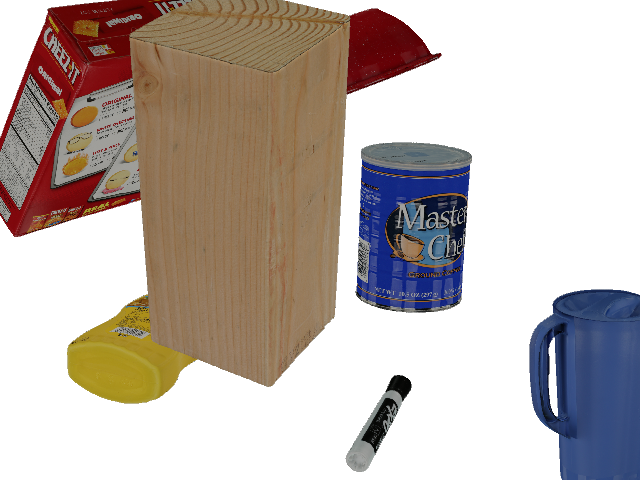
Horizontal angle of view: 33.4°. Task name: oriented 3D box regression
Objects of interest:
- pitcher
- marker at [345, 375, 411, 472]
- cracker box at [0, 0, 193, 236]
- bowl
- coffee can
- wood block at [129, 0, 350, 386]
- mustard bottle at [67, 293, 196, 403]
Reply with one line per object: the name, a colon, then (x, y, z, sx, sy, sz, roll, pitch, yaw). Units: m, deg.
pitcher: (0.341, 0.189, 1.306, 0.149, 0.243, 0.144, 4, 14, 22)
marker: (0.049, 0.142, 0.852, 0.020, 0.020, 0.121, 0, 23, 23)
cracker box: (-0.182, -0.110, 0.917, 0.163, 0.072, 0.214, -21, -24, -44)
bowl: (0.012, -0.144, 0.855, 0.162, 0.055, 0.162, -20, 8, 3)
coffee can: (0.087, -0.015, 1.006, 0.103, 0.140, 0.103, 2, 15, -1)
wood block: (-0.045, -0.030, 0.628, 0.091, 0.206, 0.090, 18, 37, 23)
mustard bottle: (-0.151, 0.088, 1.013, 0.096, 0.058, 0.191, 9, 21, 18)
